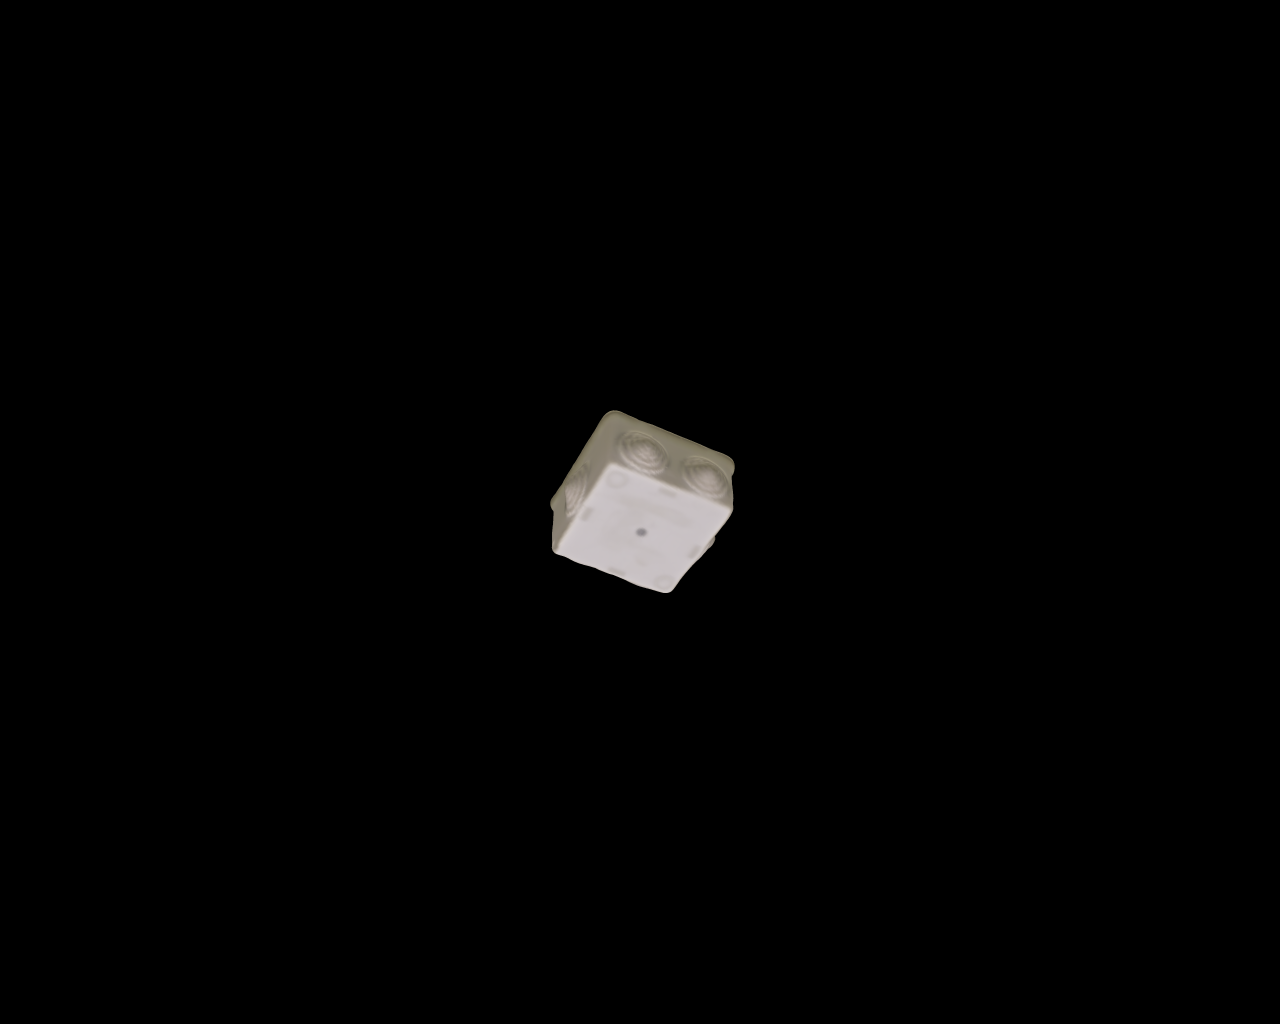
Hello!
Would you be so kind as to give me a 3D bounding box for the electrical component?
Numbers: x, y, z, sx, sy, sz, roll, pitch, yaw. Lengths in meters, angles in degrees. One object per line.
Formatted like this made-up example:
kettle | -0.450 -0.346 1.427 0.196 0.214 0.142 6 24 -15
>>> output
electrical component | 0.001 -0.003 0.650 0.100 0.099 0.048 22 38 -18
